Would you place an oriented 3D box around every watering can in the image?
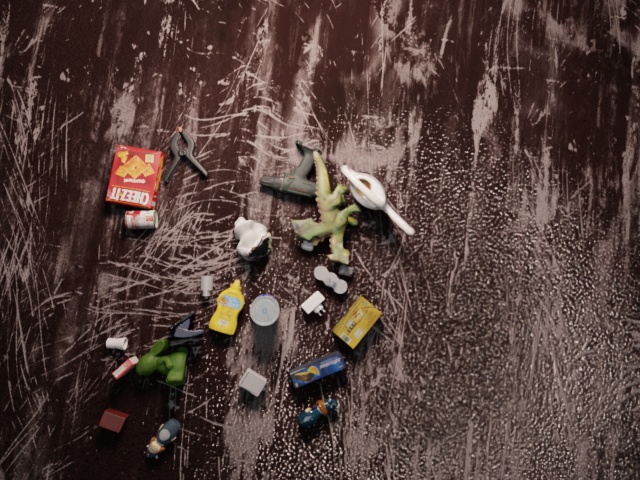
[{"bbox_3d":[0.207,-0.149,1.881,0.347,0.226,0.103,43,102,-2],"label":"watering can"}]

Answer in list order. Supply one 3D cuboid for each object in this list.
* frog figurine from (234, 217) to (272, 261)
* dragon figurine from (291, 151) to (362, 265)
[{"bbox_3d":[-0.257,-0.005,1.892,0.161,0.121,0.137,35,91,34],"label":"frog figurine"},{"bbox_3d":[0.006,-0.095,1.880,0.244,0.122,0.409,-35,95,-13],"label":"dragon figurine"}]
